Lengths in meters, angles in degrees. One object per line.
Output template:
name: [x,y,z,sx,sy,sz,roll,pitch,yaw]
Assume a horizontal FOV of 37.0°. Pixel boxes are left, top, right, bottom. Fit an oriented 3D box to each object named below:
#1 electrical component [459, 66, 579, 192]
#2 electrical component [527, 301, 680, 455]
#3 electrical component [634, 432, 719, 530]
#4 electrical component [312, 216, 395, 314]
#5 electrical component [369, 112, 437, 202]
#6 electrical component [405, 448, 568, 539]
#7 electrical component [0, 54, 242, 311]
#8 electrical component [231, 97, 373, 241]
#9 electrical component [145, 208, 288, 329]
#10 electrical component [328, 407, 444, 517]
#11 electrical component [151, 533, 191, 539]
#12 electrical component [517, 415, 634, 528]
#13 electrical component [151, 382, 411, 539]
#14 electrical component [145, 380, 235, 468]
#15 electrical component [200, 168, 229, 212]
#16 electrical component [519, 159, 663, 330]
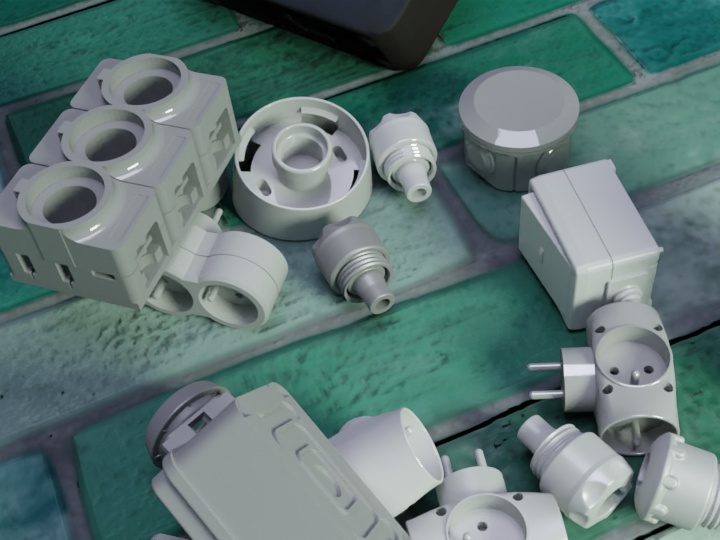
electrical component: [0.108,-0.097,0.737,0.080,0.051,0.080,-3,51,4]
electrical component: [0.135,0.061,0.610,0.079,0.044,0.077,-3,51,7]
electrical component: [0.178,0.116,0.563,0.062,0.048,0.048,19,55,9]
electrical component: [0.000,0.000,0.674,0.043,0.043,0.062,-24,54,-13]
electrical component: [0.032,-0.074,0.731,0.043,0.043,0.062,-13,53,-5]
electrical component: [0.062,0.129,0.563,0.077,0.044,0.079,-11,51,-3]
electrical component: [-0.146,-0.060,0.656,0.089,0.061,0.150,12,52,16]
electrical component: [-0.040,-0.068,0.735,0.099,0.064,0.099,1,63,-2]
electrical component: [-0.112,-0.014,0.691,0.138,0.052,0.073,10,53,14]
electrical component: [0.002,0.104,0.581,0.077,0.043,0.079,-30,10,14]
electrical component: [-0.084,0.171,0.523,0.080,0.080,0.051,18,50,19]
electrical component: [0.112,0.104,0.579,0.043,0.043,0.062,-34,54,-20]
electrical component: [-0.035,0.116,0.510,0.057,0.078,0.113,-42,83,10]
electrical component: [-0.081,0.098,0.594,0.078,0.058,0.057,-39,61,-23]
electrical component: [-0.119,-0.072,0.742,0.055,0.047,0.055,-3,51,3]
electrical component: [0.139,-0.010,0.656,0.061,0.061,0.096,-14,51,-6]
